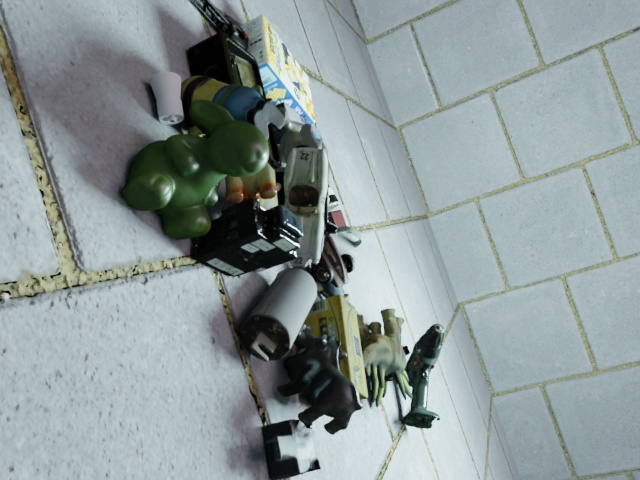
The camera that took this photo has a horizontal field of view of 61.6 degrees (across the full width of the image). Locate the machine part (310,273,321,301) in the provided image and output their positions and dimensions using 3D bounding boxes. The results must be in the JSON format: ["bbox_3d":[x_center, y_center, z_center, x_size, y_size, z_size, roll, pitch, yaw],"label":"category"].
[{"bbox_3d":[-0.015,0.107,1.002,0.138,0.039,0.084,53,17,-35],"label":"machine part"}]

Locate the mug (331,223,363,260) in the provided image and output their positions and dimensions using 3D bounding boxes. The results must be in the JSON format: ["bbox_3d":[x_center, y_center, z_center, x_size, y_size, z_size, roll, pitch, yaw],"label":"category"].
[{"bbox_3d":[0.027,0.003,1.124,0.107,0.110,0.081,38,45,-33],"label":"mug"}]

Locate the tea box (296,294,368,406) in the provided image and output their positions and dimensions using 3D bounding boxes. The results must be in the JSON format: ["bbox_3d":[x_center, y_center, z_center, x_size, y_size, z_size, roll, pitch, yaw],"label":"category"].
[{"bbox_3d":[0.016,0.189,0.912,0.068,0.098,0.170,44,33,-49],"label":"tea box"}]

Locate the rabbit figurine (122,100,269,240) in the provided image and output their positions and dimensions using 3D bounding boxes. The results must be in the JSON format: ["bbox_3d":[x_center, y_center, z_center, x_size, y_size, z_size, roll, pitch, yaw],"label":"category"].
[{"bbox_3d":[-0.135,-0.096,0.676,0.121,0.170,0.159,53,26,-41],"label":"rabbit figurine"}]

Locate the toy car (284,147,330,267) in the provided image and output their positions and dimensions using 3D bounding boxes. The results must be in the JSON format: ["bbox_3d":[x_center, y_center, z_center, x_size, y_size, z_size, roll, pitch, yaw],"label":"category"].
[{"bbox_3d":[-0.027,-0.055,0.890,0.056,0.074,0.201,58,37,-80],"label":"toy car"}]

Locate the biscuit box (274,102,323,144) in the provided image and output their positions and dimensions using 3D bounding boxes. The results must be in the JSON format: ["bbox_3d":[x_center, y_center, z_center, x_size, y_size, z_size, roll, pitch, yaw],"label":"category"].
[{"bbox_3d":[-0.056,-0.236,1.190,0.202,0.063,0.059,18,54,-67],"label":"biscuit box"}]

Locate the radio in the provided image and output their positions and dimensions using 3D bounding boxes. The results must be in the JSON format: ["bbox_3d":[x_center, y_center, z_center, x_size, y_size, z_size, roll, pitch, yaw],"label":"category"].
[{"bbox_3d":[-0.146,-0.230,0.924,0.131,0.073,0.229,22,50,-65],"label":"radio"}]

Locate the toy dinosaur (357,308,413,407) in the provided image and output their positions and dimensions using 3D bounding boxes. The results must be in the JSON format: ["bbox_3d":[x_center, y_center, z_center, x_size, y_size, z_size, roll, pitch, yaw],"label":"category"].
[{"bbox_3d":[0.136,0.251,1.160,0.471,0.105,0.198,28,46,-63],"label":"toy dinosaur"}]

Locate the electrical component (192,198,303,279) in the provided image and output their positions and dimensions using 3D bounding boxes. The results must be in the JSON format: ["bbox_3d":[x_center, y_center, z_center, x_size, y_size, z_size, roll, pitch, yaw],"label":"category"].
[{"bbox_3d":[-0.094,-0.002,0.750,0.114,0.134,0.058,37,36,-60],"label":"electrical component"}]

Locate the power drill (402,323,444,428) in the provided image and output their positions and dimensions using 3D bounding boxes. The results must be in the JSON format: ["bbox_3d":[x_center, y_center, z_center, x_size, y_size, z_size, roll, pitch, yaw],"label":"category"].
[{"bbox_3d":[0.251,0.339,1.313,0.231,0.086,0.207,105,-8,-52],"label":"power drill"}]

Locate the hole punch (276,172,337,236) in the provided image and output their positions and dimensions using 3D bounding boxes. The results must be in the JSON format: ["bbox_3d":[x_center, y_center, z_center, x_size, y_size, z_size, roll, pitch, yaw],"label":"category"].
[{"bbox_3d":[-0.041,-0.054,0.964,0.092,0.142,0.115,112,-18,-77],"label":"hole punch"}]

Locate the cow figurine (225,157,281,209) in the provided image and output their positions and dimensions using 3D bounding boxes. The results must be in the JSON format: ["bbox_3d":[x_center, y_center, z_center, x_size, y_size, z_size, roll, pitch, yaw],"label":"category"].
[{"bbox_3d":[-0.102,-0.071,0.820,0.194,0.085,0.127,87,-5,-63],"label":"cow figurine"}]

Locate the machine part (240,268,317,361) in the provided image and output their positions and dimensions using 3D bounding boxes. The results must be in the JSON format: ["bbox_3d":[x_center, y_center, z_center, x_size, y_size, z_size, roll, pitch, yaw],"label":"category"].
[{"bbox_3d":[-0.059,0.108,0.822,0.079,0.079,0.243,65,21,-13],"label":"machine part"}]

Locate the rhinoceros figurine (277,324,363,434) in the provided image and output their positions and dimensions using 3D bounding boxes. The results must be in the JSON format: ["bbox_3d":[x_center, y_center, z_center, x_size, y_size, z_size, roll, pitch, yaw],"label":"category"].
[{"bbox_3d":[-0.005,0.198,0.804,0.073,0.112,0.190,31,8,-32],"label":"rhinoceros figurine"}]

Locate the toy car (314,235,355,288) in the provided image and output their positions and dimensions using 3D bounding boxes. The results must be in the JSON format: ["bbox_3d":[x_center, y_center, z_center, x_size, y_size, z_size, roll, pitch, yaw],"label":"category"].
[{"bbox_3d":[-0.002,-0.003,1.033,0.089,0.053,0.202,-16,70,-51],"label":"toy car"}]

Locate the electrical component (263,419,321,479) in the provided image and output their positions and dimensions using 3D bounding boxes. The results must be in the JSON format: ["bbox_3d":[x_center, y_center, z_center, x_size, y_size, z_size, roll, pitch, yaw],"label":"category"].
[{"bbox_3d":[-0.046,0.283,0.727,0.119,0.048,0.075,27,45,-62],"label":"electrical component"}]

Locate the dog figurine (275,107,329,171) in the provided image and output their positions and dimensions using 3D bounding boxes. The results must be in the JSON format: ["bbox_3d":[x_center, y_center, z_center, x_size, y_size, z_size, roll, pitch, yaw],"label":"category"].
[{"bbox_3d":[-0.018,-0.159,1.064,0.172,0.121,0.190,58,20,22],"label":"dog figurine"}]

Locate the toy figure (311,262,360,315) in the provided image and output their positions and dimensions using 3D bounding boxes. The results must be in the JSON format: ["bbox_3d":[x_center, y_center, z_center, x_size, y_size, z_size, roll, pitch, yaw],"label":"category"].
[{"bbox_3d":[0.030,0.108,1.083,0.058,0.064,0.154,-157,-136,-79],"label":"toy figure"}]

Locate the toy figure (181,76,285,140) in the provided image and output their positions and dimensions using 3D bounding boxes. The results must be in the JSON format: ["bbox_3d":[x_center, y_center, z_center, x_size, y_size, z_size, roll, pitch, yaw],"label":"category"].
[{"bbox_3d":[-0.135,-0.191,0.779,0.082,0.180,0.089,-24,121,-41],"label":"toy figure"}]
